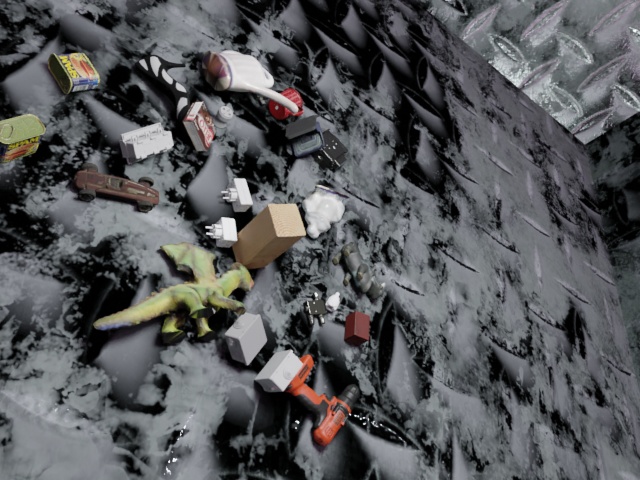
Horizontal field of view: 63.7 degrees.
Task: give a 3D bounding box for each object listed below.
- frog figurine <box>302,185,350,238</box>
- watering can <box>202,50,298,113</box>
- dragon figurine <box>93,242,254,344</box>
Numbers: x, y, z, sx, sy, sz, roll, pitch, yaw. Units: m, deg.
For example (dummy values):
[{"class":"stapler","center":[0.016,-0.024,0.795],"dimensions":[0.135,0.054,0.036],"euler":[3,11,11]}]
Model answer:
[{"class":"frog figurine","center":[0.005,-0.080,1.594],"dimensions":[0.136,0.123,0.160],"euler":[21,87,-38]},{"class":"watering can","center":[-0.233,-0.510,1.637],"dimensions":[0.226,0.102,0.353],"euler":[-14,52,-42]},{"class":"dragon figurine","center":[-0.323,0.107,1.216],"dimensions":[0.409,0.120,0.248],"euler":[8,41,-37]}]
